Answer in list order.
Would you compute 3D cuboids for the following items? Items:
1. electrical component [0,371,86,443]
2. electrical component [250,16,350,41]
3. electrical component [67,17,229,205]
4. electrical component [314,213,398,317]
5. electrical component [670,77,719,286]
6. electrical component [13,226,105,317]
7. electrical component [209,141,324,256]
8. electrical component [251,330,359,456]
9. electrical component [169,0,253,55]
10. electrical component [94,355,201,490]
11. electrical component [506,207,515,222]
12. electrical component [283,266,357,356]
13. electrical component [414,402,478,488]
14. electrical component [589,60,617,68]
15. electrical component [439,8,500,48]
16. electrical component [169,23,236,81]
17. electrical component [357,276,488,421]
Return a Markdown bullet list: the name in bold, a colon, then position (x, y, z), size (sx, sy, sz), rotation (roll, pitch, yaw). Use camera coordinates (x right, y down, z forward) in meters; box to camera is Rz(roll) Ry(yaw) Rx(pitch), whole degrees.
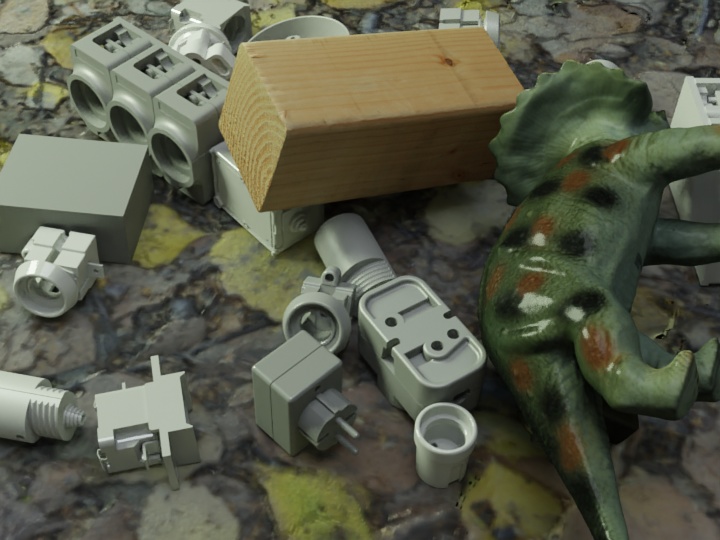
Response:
- **electrical component**: position (-0.223, 0.092, 0.716), size (0.081, 0.043, 0.043), rotation (9, 48, 6)
- **electrical component**: position (-0.058, -0.179, 0.954), size (0.099, 0.064, 0.099), rotation (1, 48, -1)
- **electrical component**: position (-0.168, -0.130, 0.889), size (0.150, 0.089, 0.062), rotation (33, 55, 25)
- **electrical component**: position (0.000, 0.000, 0.808), size (0.043, 0.043, 0.081), rotation (-16, 50, -16)
- **electrical component**: position (0.294, -0.072, 0.852), size (0.062, 0.089, 0.150), rotation (0, 48, -2)
- **electrical component**: position (-0.226, 0.002, 0.798), size (0.066, 0.048, 0.055), rotation (9, 41, 7)
- **electrical component**: position (-0.066, -0.063, 0.850), size (0.061, 0.061, 0.096), rotation (-33, 56, -27)
- **electrical component**: position (-0.028, 0.092, 0.707), size (0.047, 0.065, 0.077), rotation (-36, 58, -29)
- **electrical component**: position (-0.141, -0.230, 1.013), size (0.064, 0.042, 0.081), rotation (25, 51, 22)
- **electrical component**: position (-0.142, 0.103, 0.711), size (0.064, 0.042, 0.081), rotation (-11, 48, -7)
- **electrical component**: position (0.159, -0.029, 0.840), size (0.077, 0.043, 0.079), rotation (23, 51, 18)
- **electrical component**: position (-0.027, 0.035, 0.759), size (0.048, 0.066, 0.055), rotation (10, 14, 7)
- **electrical component**: position (0.055, 0.115, 0.702), size (0.040, 0.046, 0.040), rotation (1, 48, -1)
- **electrical component**: position (0.211, -0.152, 0.955), size (0.040, 0.040, 0.078), rotation (11, 48, 8)
- **electrical component**: position (0.103, -0.218, 1.009), size (0.055, 0.048, 0.066), rotation (0, 47, 9)
- **electrical component**: position (-0.144, -0.182, 0.954), size (0.078, 0.058, 0.057), rotation (-25, 39, 25)
- **electrical component**: position (0.041, 0.059, 0.745), size (0.054, 0.059, 0.095), rotation (-25, 53, -22)
